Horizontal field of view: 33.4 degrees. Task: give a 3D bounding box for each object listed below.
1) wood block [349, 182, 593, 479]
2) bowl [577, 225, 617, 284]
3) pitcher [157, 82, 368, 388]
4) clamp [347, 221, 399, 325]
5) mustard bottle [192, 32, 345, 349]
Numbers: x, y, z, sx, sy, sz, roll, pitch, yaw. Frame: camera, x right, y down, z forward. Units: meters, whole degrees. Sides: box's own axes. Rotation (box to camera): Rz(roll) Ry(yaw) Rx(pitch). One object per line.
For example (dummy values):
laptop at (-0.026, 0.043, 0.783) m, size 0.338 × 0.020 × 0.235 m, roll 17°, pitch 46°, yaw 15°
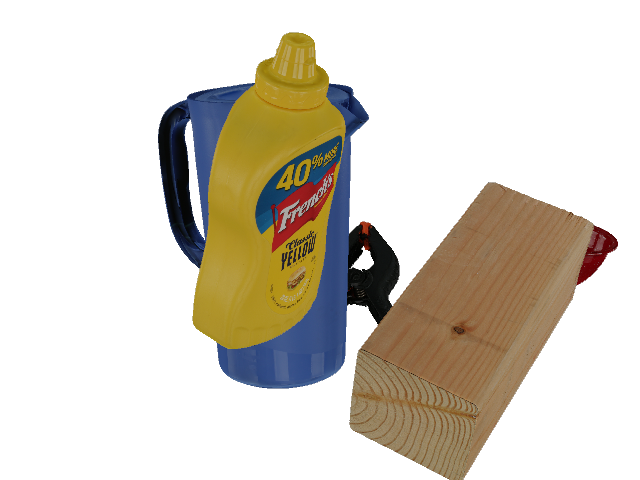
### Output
wood block at (0.113, 0.059, 0.778) m, size 0.091 × 0.090 × 0.205 m, roll 24°, pitch 47°, yaw 21°
bowl at (0.227, 0.013, 1.126) m, size 0.162 × 0.055 × 0.162 m, roll 6°, pitch 17°, yaw -2°
pitcher at (-0.046, -0.009, 0.882) m, size 0.144 × 0.243 × 0.149 m, roll -7°, pitch 15°, yaw -19°
clamp at (0.047, 0.053, 1.071) m, size 0.120 × 0.171 × 0.039 m, roll 12°, pitch -38°, yaw 12°
mustard bottle at (-0.026, -0.032, 0.631) m, size 0.058 × 0.192 × 0.096 m, roll 31°, pitch 39°, yaw 27°
